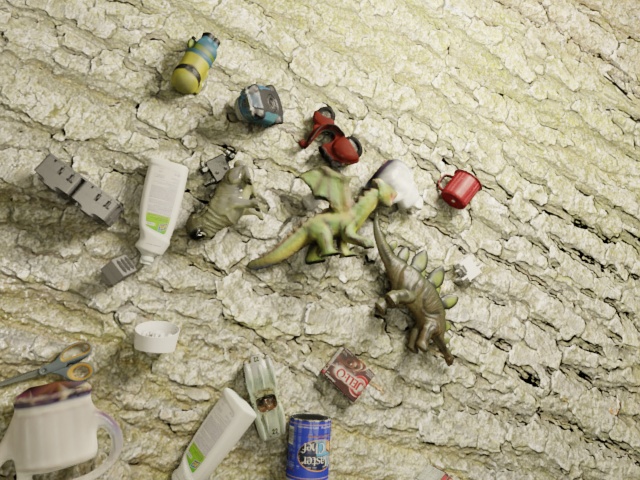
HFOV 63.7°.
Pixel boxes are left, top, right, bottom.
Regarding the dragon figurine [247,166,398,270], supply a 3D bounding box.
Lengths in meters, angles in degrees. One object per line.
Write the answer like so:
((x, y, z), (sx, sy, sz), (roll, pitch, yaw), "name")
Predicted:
((0.004, -0.066, 1.318), (0.410, 0.121, 0.244), (-8, 82, -3), "dragon figurine")

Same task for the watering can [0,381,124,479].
((-0.598, 0.421, 1.074), (0.348, 0.103, 0.226), (-7, 82, -17), "watering can")

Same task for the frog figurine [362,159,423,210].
((0.216, -0.138, 1.402), (0.160, 0.120, 0.140), (40, 54, 6), "frog figurine")
